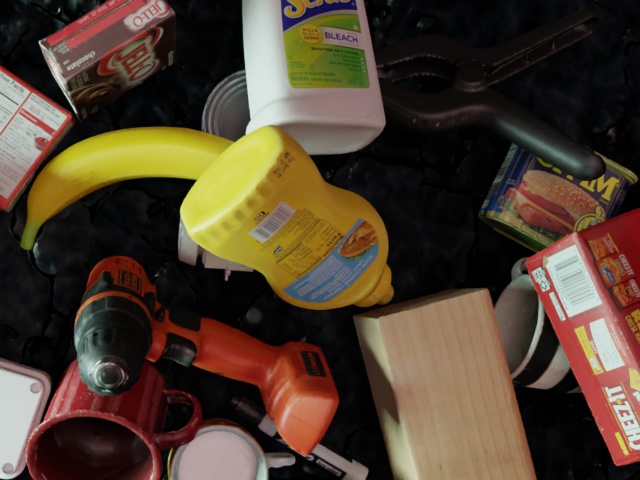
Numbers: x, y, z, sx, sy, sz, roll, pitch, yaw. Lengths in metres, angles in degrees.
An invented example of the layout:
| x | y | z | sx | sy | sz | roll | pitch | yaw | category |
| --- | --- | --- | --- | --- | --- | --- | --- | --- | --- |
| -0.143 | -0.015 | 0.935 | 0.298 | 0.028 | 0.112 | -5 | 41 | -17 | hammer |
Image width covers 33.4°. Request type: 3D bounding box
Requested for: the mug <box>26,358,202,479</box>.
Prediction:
| x | y | z | sx | sy | sz | roll | pitch | yaw | category |
| --- | --- | --- | --- | --- | --- | --- | --- | --- | --- |
| -0.141 | 0.129 | 0.756 | 0.117 | 0.081 | 0.093 | -9 | 120 | 7 | mug |

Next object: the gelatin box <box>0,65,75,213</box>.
| x | y | z | sx | sy | sz | roll | pitch | yaw | category |
| --- | --- | --- | --- | --- | --- | --- | --- | --- | --- |
| -0.238 | -0.077 | 0.794 | 0.073 | 0.030 | 0.089 | 34 | 81 | -5 | gelatin box |

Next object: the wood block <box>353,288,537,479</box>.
| x | y | z | sx | sy | sz | roll | pitch | yaw | category |
| --- | --- | --- | --- | --- | --- | --- | --- | --- | --- |
| 0.099 | 0.146 | 0.809 | 0.090 | 0.091 | 0.206 | -14 | 89 | -10 | wood block |

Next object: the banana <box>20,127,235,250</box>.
| x | y | z | sx | sy | sz | roll | pitch | yaw | category |
| --- | --- | --- | --- | --- | --- | --- | --- | --- | --- |
| -0.136 | -0.050 | 0.792 | 0.198 | 0.037 | 0.069 | -15 | 99 | 7 | banana |

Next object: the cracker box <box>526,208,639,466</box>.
| x | y | z | sx | sy | sz | roll | pitch | yaw | category |
| --- | --- | --- | --- | --- | --- | --- | --- | --- | --- |
| 0.275 | 0.051 | 0.799 | 0.213 | 0.072 | 0.164 | -18 | 80 | -33 | cracker box |

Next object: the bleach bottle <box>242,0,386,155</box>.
| x | y | z | sx | sy | sz | roll | pitch | yaw | category |
| --- | --- | --- | --- | --- | --- | --- | --- | --- | --- |
| -0.020 | -0.191 | 0.801 | 0.102 | 0.068 | 0.251 | -1 | 72 | -26 | bleach bottle |

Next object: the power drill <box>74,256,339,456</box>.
| x | y | z | sx | sy | sz | roll | pitch | yaw | category |
| --- | --- | --- | --- | --- | --- | --- | --- | --- | --- |
| -0.081 | 0.083 | 0.745 | 0.187 | 0.184 | 0.057 | 27 | 103 | -16 | power drill |

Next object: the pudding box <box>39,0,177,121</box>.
| x | y | z | sx | sy | sz | roll | pitch | yaw | category |
| --- | --- | --- | --- | --- | --- | --- | --- | --- | --- |
| -0.149 | -0.135 | 0.769 | 0.090 | 0.113 | 0.039 | -33 | 90 | -10 | pudding box |

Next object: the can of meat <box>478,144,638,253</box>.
| x | y | z | sx | sy | sz | roll | pitch | yaw | category |
| --- | --- | --- | --- | --- | --- | --- | --- | --- | --- |
| 0.187 | -0.033 | 0.851 | 0.102 | 0.057 | 0.084 | 27 | 85 | -7 | can of meat |

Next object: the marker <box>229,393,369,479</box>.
| x | y | z | sx | sy | sz | roll | pitch | yaw | category |
| --- | --- | --- | --- | --- | --- | --- | --- | --- | --- |
| -0.017 | 0.154 | 0.824 | 0.121 | 0.020 | 0.020 | 33 | 82 | -6 | marker |

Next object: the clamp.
| x | y | z | sx | sy | sz | roll | pitch | yaw | category |
| --- | --- | --- | --- | --- | --- | --- | --- | --- | --- |
| 0.123 | -0.127 | 0.834 | 0.210 | 0.036 | 0.164 | 9 | 56 | 10 | clamp |

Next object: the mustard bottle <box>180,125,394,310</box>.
| x | y | z | sx | sy | sz | roll | pitch | yaw | category |
| --- | --- | --- | --- | --- | --- | --- | --- | --- | --- |
| -0.005 | 0.001 | 0.782 | 0.096 | 0.058 | 0.191 | -44 | 132 | 10 | mustard bottle |

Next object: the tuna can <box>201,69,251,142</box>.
| x | y | z | sx | sy | sz | roll | pitch | yaw | category |
| --- | --- | --- | --- | --- | --- | --- | --- | --- | --- |
| -0.049 | -0.087 | 0.824 | 0.086 | 0.034 | 0.086 | 1 | 87 | -10 | tuna can |
